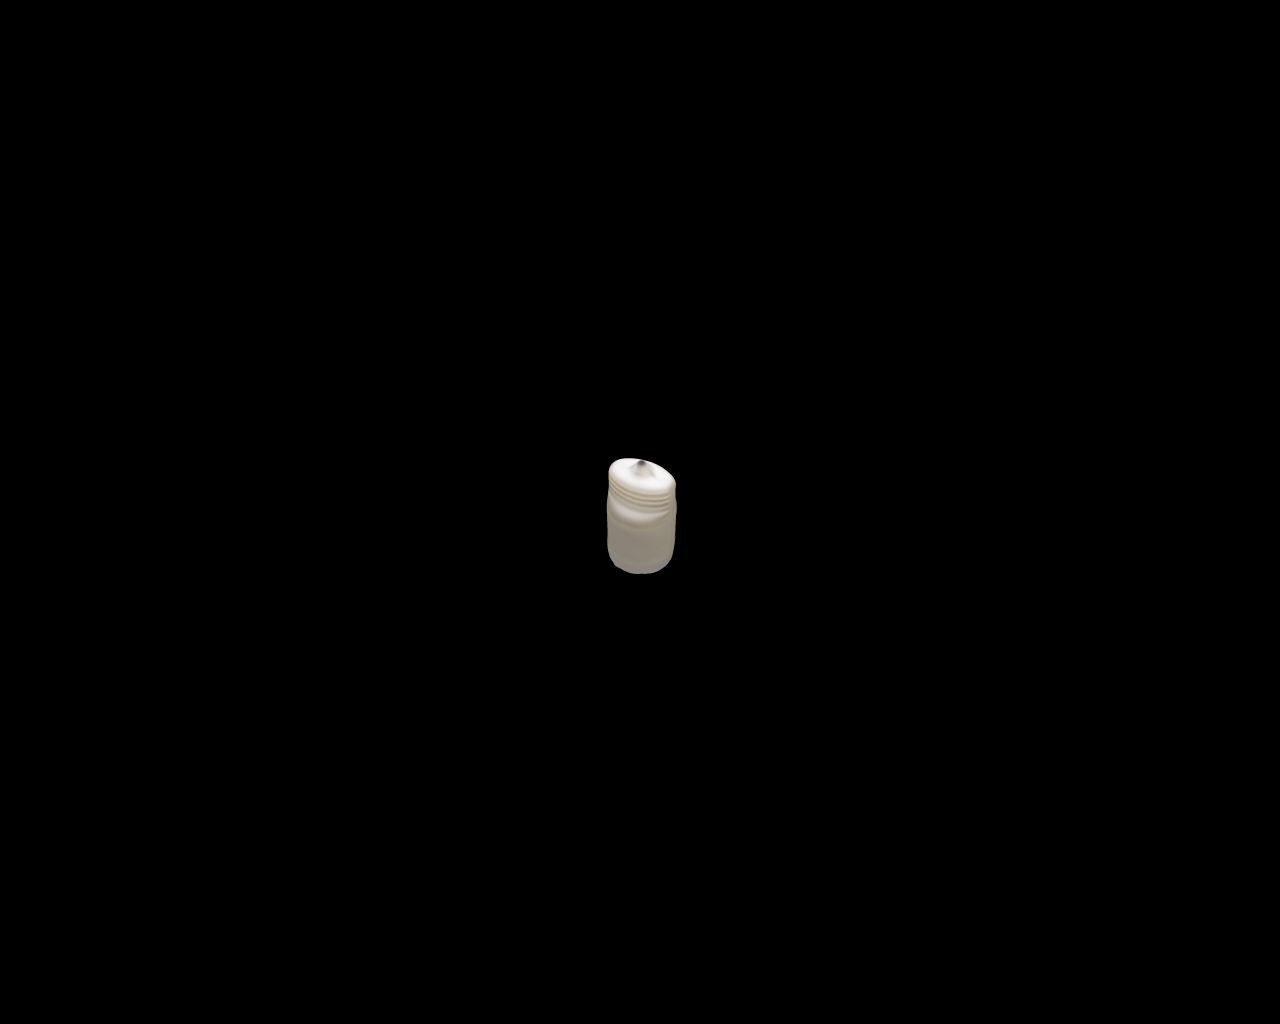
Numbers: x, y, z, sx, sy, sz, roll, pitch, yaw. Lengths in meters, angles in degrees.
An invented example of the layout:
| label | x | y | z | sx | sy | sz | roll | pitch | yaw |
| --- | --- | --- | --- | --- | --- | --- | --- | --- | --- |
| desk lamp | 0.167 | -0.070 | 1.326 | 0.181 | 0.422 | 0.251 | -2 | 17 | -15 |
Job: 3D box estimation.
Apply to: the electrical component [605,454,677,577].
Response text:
| label | x | y | z | sx | sy | sz | roll | pitch | yaw |
| --- | --- | --- | --- | --- | --- | --- | --- | --- | --- |
| electrical component | 0.001 | -0.003 | 0.650 | 0.043 | 0.043 | 0.080 | 0 | -43 | 0 |
